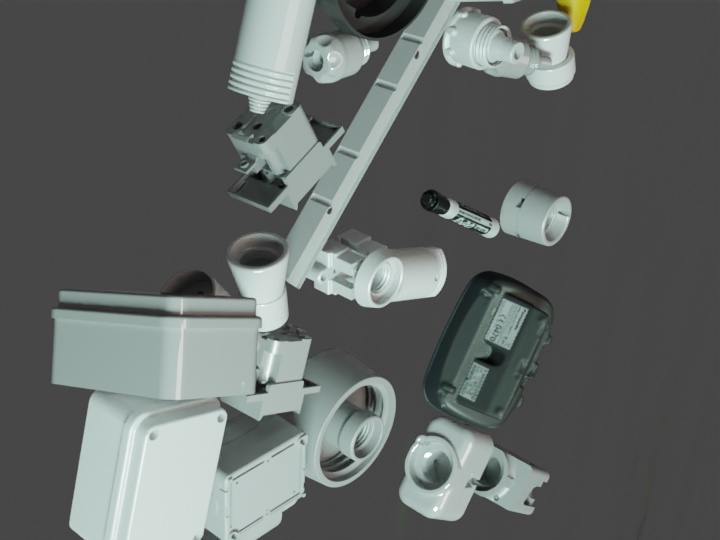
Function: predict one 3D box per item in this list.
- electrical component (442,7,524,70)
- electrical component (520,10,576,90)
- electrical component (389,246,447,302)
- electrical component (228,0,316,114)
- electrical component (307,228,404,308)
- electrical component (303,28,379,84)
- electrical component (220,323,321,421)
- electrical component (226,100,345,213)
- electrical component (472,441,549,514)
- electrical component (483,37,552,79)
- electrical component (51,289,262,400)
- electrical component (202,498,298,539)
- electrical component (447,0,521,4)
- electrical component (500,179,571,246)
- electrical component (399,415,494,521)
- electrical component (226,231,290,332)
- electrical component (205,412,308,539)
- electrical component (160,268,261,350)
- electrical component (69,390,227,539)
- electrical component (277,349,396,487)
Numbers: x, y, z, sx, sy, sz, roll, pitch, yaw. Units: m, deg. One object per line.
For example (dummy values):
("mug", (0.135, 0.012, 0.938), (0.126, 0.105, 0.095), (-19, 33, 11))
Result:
("electrical component", (0.099, -0.178, 0.847), (0.048, 0.062, 0.048), (-29, 133, -38))
("electrical component", (0.165, -0.191, 0.938), (0.045, 0.045, 0.055), (-45, 141, -26))
("electrical component", (0.044, 0.003, 0.900), (0.081, 0.043, 0.043), (-5, 114, -51))
("electrical component", (-0.057, -0.140, 0.684), (0.043, 0.043, 0.081), (-5, 114, -51))
("electrical component", (0.000, 0.000, 0.831), (0.066, 0.055, 0.048), (-28, 131, -41))
("electrical component", (-0.011, -0.151, 0.745), (0.061, 0.035, 0.035), (-28, 131, -43))
("electrical component", (-0.068, 0.073, 0.800), (0.081, 0.042, 0.063), (-1, 107, -53))
("electrical component", (-0.054, -0.082, 0.724), (0.081, 0.042, 0.063), (-50, 141, -21))
("electrical component", (0.138, 0.207, 1.105), (0.056, 0.089, 0.050), (28, 88, -55))
("electrical component", (0.133, -0.177, 0.901), (0.061, 0.035, 0.035), (3, 110, -26))
("electrical component", (-0.123, 0.042, 0.644), (0.078, 0.113, 0.057), (4, 88, -53))
("electrical component", (-0.084, 0.187, 0.847), (0.081, 0.043, 0.043), (-25, 129, -43))
("electrical component", (0.098, -0.249, 0.767), (0.109, 0.056, 0.108), (-43, 133, -64))
("electrical component", (0.168, -0.053, 1.024), (0.055, 0.047, 0.055), (-30, 132, -40))
("electrical component", (0.082, 0.194, 1.056), (0.059, 0.054, 0.095), (26, 89, -55))
("electrical component", (-0.070, 0.011, 0.762), (0.044, 0.044, 0.065), (-37, 141, -34))
("electrical component", (-0.084, 0.147, 0.806), (0.096, 0.061, 0.061), (-25, 129, -43))
("electrical component", (-0.100, 0.037, 0.735), (0.043, 0.043, 0.081), (-55, 145, -14))
("electrical component", (-0.142, 0.135, 0.727), (0.078, 0.057, 0.113), (-7, 116, -50))
("electrical component", (-0.016, 0.126, 0.883), (0.108, 0.060, 0.108), (-30, 132, -40))
